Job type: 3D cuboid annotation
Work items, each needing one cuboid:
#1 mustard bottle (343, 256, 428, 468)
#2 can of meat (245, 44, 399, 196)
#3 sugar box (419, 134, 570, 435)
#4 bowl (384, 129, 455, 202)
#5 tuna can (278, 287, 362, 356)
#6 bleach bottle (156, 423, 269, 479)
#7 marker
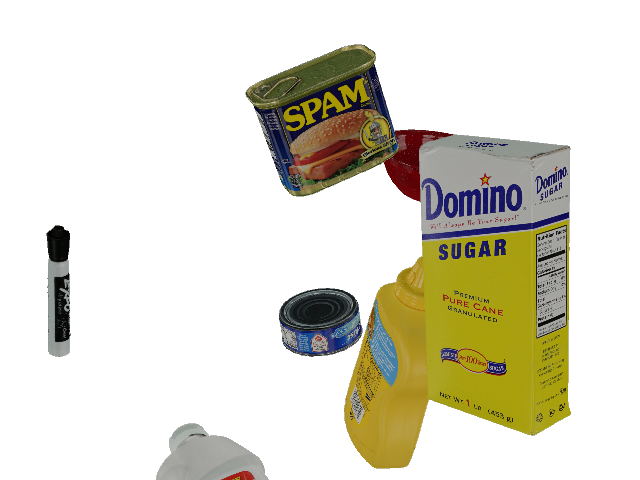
[{"bbox_3d":[0.067,0.093,0.886,0.058,0.192,0.096,2,37,-15],"label":"mustard bottle"},{"bbox_3d":[0.004,-0.093,0.832,0.102,0.084,0.057,-23,27,-8],"label":"can of meat"},{"bbox_3d":[0.109,0.025,0.675,0.048,0.176,0.094,-19,20,-38],"label":"sugar box"},{"bbox_3d":[0.143,-0.083,1.282,0.162,0.055,0.162,7,23,-3],"label":"bowl"},{"bbox_3d":[0.000,0.084,1.118,0.086,0.034,0.086,-7,26,3],"label":"tuna can"},{"bbox_3d":[-0.062,0.213,0.715,0.102,0.068,0.251,-15,34,-17],"label":"bleach bottle"},{"bbox_3d":[-0.220,0.043,0.898,0.020,0.121,0.020,6,27,-3],"label":"marker"}]
